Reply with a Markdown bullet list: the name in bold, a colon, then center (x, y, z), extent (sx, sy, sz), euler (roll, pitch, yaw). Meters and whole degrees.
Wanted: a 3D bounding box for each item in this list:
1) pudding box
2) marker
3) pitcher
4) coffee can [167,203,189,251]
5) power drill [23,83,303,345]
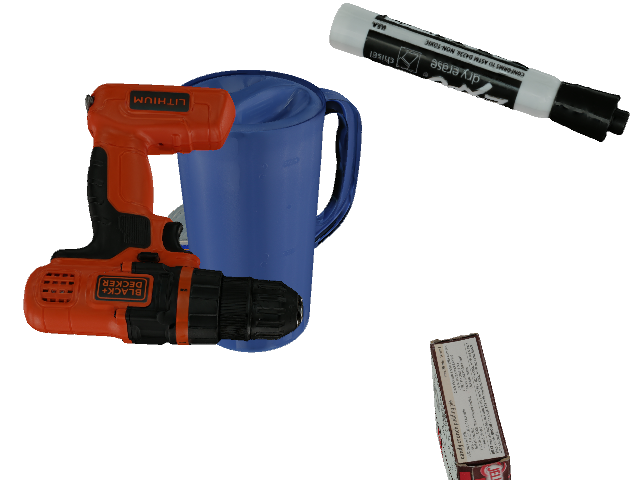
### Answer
- **pudding box**: center (0.102, 0.134, 0.723), extent (0.039, 0.090, 0.113), euler (-9, 40, 0)
- **marker**: center (0.062, -0.066, 0.420), extent (0.121, 0.020, 0.020), euler (22, 5, 13)
- **pitcher**: center (-0.053, -0.025, 0.971), extent (0.149, 0.243, 0.144), euler (11, 33, 16)
- **coffee can**: center (-0.098, 0.029, 1.155), extent (0.103, 0.140, 0.103), euler (-15, 29, 8)
- **power drill**: center (-0.101, -0.017, 0.738), extent (0.184, 0.187, 0.057), euler (3, -29, -3)
